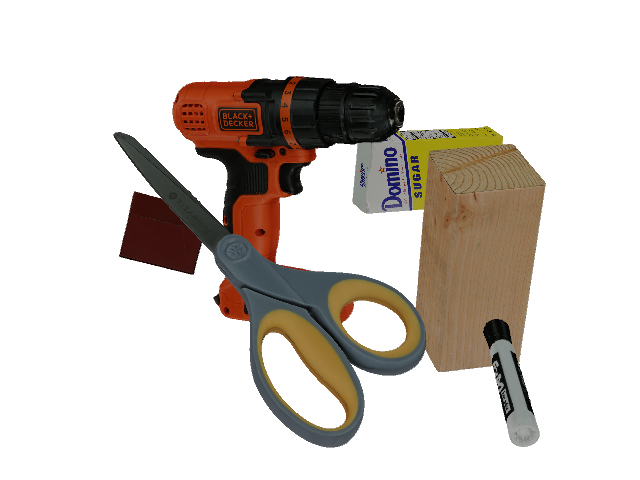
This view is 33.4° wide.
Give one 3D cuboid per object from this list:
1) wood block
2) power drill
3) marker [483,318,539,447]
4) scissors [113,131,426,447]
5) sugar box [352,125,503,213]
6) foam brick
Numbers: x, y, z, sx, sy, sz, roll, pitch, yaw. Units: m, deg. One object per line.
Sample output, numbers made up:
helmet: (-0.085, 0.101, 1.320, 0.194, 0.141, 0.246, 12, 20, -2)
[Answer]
wood block: (0.153, 0.019, 1.057, 0.090, 0.206, 0.090, -5, 32, -10)
power drill: (-0.019, -0.030, 0.799, 0.185, 0.188, 0.057, 5, 19, 29)
marker: (0.127, 0.091, 0.717, 0.020, 0.020, 0.121, 0, 31, -1)
scissors: (-0.022, 0.007, 0.532, 0.096, 0.202, 0.016, -20, -27, -19)
sugar box: (0.130, -0.086, 1.290, 0.176, 0.093, 0.048, -7, 26, -22)
foam brick: (-0.156, -0.007, 1.063, 0.078, 0.051, 0.053, 15, 26, -9)
